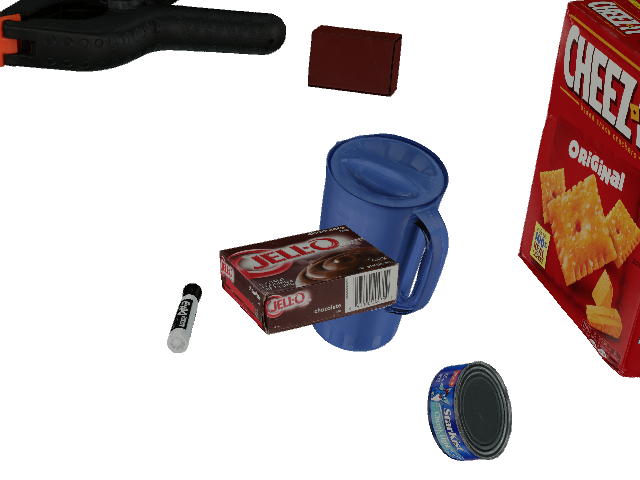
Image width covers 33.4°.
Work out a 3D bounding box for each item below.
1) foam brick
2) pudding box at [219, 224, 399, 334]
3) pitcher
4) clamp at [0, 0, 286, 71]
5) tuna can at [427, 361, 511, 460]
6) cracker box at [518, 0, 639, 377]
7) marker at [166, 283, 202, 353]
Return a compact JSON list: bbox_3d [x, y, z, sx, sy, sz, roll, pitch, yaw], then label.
[{"bbox_3d":[0.031,-0.163,0.969,0.078,0.051,0.053,9,19,9],"label":"foam brick"},{"bbox_3d":[-0.010,0.027,0.814,0.113,0.039,0.090,-10,25,-24],"label":"pudding box"},{"bbox_3d":[0.062,0.016,1.206,0.145,0.243,0.149,12,40,2],"label":"pitcher"},{"bbox_3d":[-0.120,-0.137,0.646,0.171,0.039,0.120,-10,31,-30],"label":"clamp"},{"bbox_3d":[0.132,0.151,0.942,0.034,0.086,0.085,-14,-10,41],"label":"tuna can"},{"bbox_3d":[0.214,-0.038,0.738,0.072,0.214,0.164,-7,34,-15],"label":"cracker box"},{"bbox_3d":[-0.126,0.070,1.000,0.020,0.020,0.121,0,21,0],"label":"marker"}]
